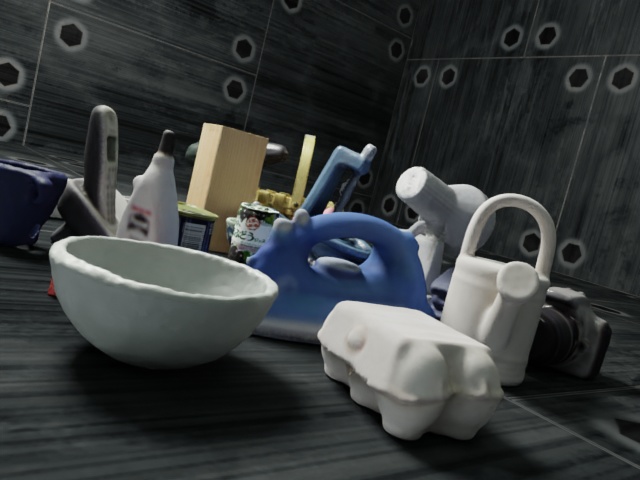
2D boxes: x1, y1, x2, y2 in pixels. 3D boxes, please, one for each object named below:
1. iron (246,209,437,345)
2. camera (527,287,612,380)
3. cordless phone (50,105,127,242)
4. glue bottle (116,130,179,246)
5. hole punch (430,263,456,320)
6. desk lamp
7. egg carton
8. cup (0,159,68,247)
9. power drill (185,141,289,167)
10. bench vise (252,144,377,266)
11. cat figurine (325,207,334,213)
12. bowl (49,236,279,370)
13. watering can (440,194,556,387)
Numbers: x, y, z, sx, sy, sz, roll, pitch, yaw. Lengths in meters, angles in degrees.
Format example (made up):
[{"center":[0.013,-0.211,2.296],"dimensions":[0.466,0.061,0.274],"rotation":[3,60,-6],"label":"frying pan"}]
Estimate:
[{"center":[0.014,0.031,0.611],"dimensions":[0.259,0.141,0.118],"rotation":[10,7,-35],"label":"iron"},{"center":[0.269,0.104,0.710],"dimensions":[0.142,0.101,0.137],"rotation":[19,8,42],"label":"camera"},{"center":[-0.282,-0.082,0.771],"dimensions":[0.094,0.185,0.147],"rotation":[13,6,-6],"label":"cordless phone"},{"center":[-0.195,-0.044,0.672],"dimensions":[0.078,0.173,0.037],"rotation":[17,7,25],"label":"glue bottle"},{"center":[0.227,0.083,0.858],"dimensions":[0.108,0.091,0.101],"rotation":[18,7,34],"label":"hole punch"},{"center":[0.170,-0.001,0.915],"dimensions":[0.204,0.213,0.117],"rotation":[8,8,-41],"label":"desk lamp"},{"center":[0.064,0.097,0.453],"dimensions":[0.107,0.069,0.150],"rotation":[11,7,-28],"label":"egg carton"},{"center":[-0.341,-0.038,0.659],"dimensions":[0.117,0.095,0.092],"rotation":[19,8,42],"label":"cup"},{"center":[-0.188,-0.118,1.213],"dimensions":[0.229,0.208,0.076],"rotation":[16,6,19],"label":"power drill"},{"center":[-0.012,-0.034,0.775],"dimensions":[0.207,0.220,0.121],"rotation":[14,6,7],"label":"bench vise"},{"center":[0.009,0.003,0.967],"dimensions":[0.127,0.118,0.067],"rotation":[18,8,37],"label":"cat figurine"},{"center":[-0.119,0.052,0.432],"dimensions":[0.167,0.075,0.167],"rotation":[14,6,-1],"label":"bowl"},{"center":[0.193,0.048,0.606],"dimensions":[0.101,0.194,0.172],"rotation":[12,6,-14],"label":"watering can"}]
